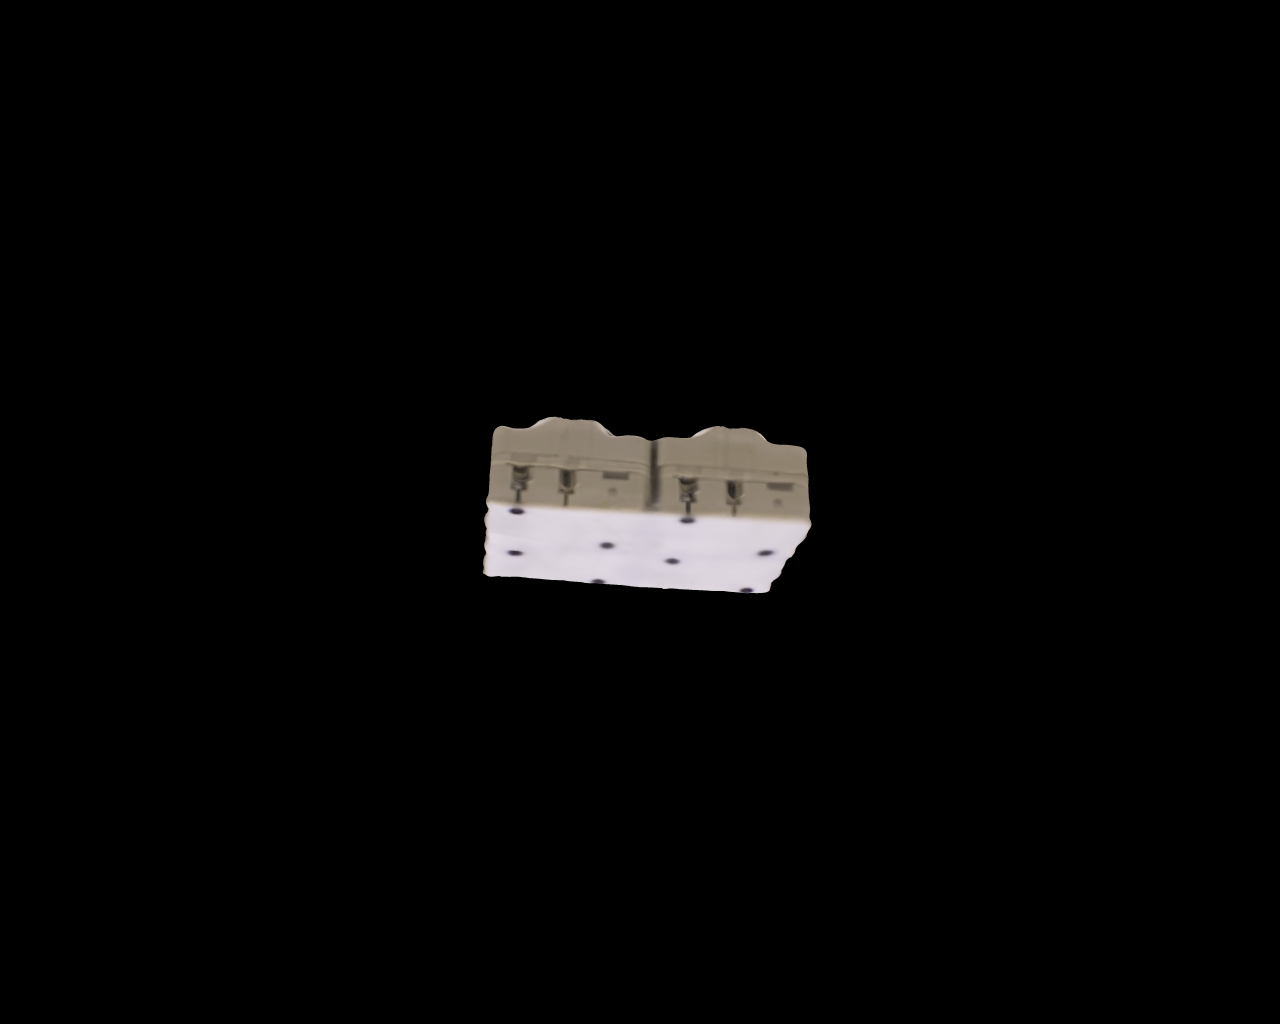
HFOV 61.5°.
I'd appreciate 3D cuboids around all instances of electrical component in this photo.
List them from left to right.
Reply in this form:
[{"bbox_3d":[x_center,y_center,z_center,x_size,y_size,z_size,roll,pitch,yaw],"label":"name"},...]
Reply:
[{"bbox_3d":[0.001,-0.003,0.650,0.186,0.060,0.105,4,-28,-7],"label":"electrical component"}]
